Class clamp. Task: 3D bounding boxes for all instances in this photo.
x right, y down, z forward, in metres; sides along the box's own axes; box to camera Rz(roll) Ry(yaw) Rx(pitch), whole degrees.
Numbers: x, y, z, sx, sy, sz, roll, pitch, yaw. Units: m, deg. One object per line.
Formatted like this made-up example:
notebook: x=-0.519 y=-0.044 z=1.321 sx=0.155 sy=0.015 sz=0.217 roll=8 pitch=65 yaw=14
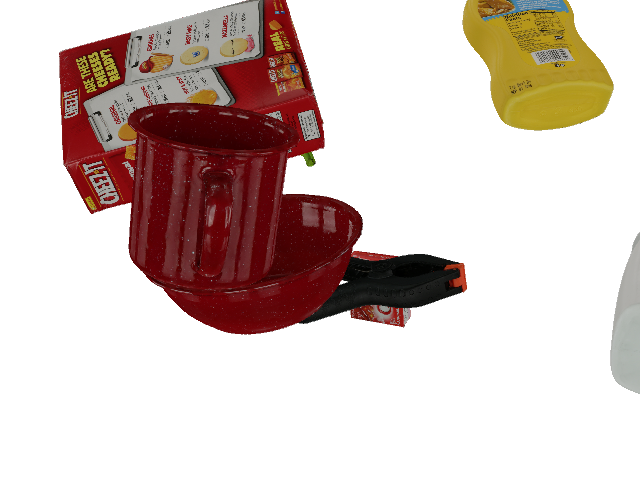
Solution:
clamp: x=0.053 y=0.046 z=1.040 sx=0.172 sy=0.039 sz=0.120 roll=-2 pitch=32 yaw=25

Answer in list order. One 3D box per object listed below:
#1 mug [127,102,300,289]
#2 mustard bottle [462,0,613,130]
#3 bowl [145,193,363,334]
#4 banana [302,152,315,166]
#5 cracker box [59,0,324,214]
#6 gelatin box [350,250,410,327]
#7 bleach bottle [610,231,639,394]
mug: x=-0.060 y=-0.020 z=0.577 sx=0.093 sy=0.081 sz=0.117 roll=3 pitch=21 yaw=-14
mustard bottle: x=0.177 y=-0.183 z=0.932 sx=0.096 sy=0.191 sz=0.058 roll=-9 pitch=-37 yaw=-9
bowl: x=-0.044 y=0.022 z=0.778 sx=0.162 sy=0.055 sz=0.162 roll=-10 pitch=24 yaw=4
banana: x=-0.094 y=-0.132 z=1.301 sx=0.198 sy=0.037 sz=0.069 roll=7 pitch=40 yaw=15
cracker box: x=-0.115 y=-0.123 z=0.938 sx=0.213 sy=0.164 sz=0.072 roll=-16 pitch=-44 yaw=1
gelatin box: x=0.073 y=0.060 z=1.334 sx=0.073 sy=0.089 sz=0.030 roll=8 pitch=31 yaw=24
bleach bottle: x=0.264 y=0.034 z=0.748 sx=0.103 sy=0.068 sz=0.250 roll=10 pitch=21 yaw=18
